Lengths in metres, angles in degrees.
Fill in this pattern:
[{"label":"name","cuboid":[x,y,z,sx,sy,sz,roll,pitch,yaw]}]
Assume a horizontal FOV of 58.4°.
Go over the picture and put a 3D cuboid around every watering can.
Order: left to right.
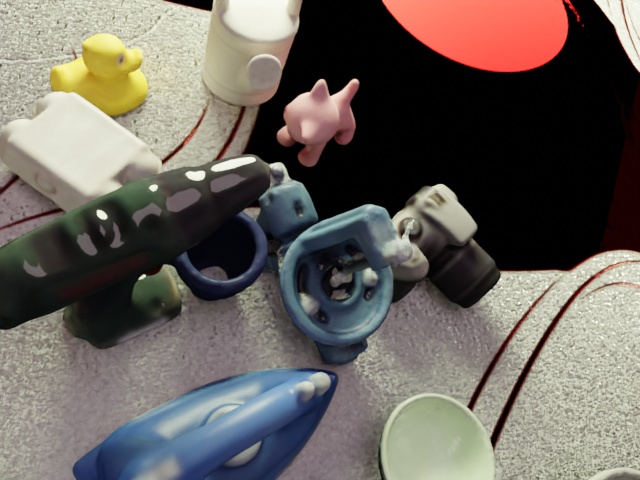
[{"label":"watering can","cuboid":[-0.072,-0.246,0.658,0.101,0.194,0.173,-22,74,-26]}]

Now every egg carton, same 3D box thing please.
[{"label":"egg carton","cuboid":[-0.246,-0.082,0.591,0.150,0.069,0.107,35,59,0]}]

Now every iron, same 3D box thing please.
[{"label":"iron","cuboid":[-0.069,0.164,0.492,0.259,0.141,0.118,-25,75,-27]}]

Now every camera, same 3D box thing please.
[{"label":"camera","cuboid":[0.135,0.018,0.657,0.137,0.100,0.143,45,60,6]}]

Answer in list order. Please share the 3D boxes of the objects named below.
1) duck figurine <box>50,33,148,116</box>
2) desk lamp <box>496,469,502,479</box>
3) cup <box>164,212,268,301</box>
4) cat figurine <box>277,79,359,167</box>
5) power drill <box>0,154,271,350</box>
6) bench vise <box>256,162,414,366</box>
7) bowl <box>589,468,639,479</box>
[{"label":"duck figurine","cuboid":[-0.244,-0.190,0.634,0.105,0.086,0.077,-9,68,-22]},{"label":"desk lamp","cuboid":[0.181,0.287,0.477,0.118,0.213,0.203,29,59,-3]},{"label":"cup","cuboid":[-0.118,0.025,0.569,0.118,0.095,0.091,-1,66,-19]},{"label":"cat figurine","cuboid":[0.002,-0.148,0.681,0.067,0.117,0.128,45,60,6]},{"label":"power drill","cuboid":[-0.161,0.018,0.492,0.230,0.208,0.075,-25,75,-27]},{"label":"bench vise","cuboid":[-0.003,0.009,0.544,0.207,0.219,0.122,44,60,5]},{"label":"bowl","cuboid":[0.303,0.323,0.583,0.168,0.074,0.167,8,63,-15]}]
